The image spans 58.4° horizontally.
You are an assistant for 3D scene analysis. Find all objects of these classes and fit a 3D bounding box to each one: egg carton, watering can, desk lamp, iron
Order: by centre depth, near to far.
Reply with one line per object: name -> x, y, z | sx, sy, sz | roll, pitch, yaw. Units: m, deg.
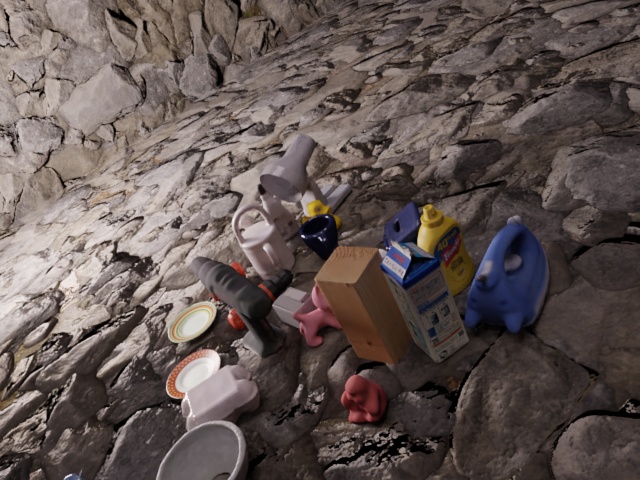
iron -> 0.333, 0.039, 1.014 | 0.118, 0.142, 0.259 | 1, 42, 38
egg carton -> -0.189, 0.307, 1.087 | 0.150, 0.069, 0.107 | -33, 32, -9
watering can -> -0.150, -0.004, 1.389 | 0.172, 0.194, 0.101 | 11, 48, 46
desk lamp -> -0.041, -0.157, 1.511 | 0.117, 0.214, 0.203 | 4, 44, 41

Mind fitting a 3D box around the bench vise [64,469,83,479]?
bench vise -> -0.348, 0.429, 0.884 | 0.206, 0.220, 0.121 | -10, 36, 26

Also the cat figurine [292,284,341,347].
cat figurine -> 0.002, 0.132, 1.150 | 0.128, 0.118, 0.067 | -34, 32, -10

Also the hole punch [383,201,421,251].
hole punch -> 0.185, -0.017, 1.255 | 0.101, 0.091, 0.108 | -20, 32, 11

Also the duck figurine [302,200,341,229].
duck figurine -> -0.006, -0.063, 1.470 | 0.104, 0.086, 0.077 | -4, 39, 33

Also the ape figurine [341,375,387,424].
ape figurine -> 0.069, 0.258, 0.943 | 0.076, 0.092, 0.077 | -35, 32, -12

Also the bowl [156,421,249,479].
bowl -> -0.183, 0.392, 0.954 | 0.167, 0.075, 0.167 | -19, 32, 13

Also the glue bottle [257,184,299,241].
glue bottle -> -0.120, -0.075, 1.490 | 0.078, 0.173, 0.037 | -35, 32, -13

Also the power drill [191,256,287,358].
power drill -> -0.162, 0.137, 1.179 | 0.076, 0.209, 0.228 | -43, 35, -24

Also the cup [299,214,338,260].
cup -> 0.012, 0.005, 1.350 | 0.091, 0.095, 0.117 | -29, 32, -3
